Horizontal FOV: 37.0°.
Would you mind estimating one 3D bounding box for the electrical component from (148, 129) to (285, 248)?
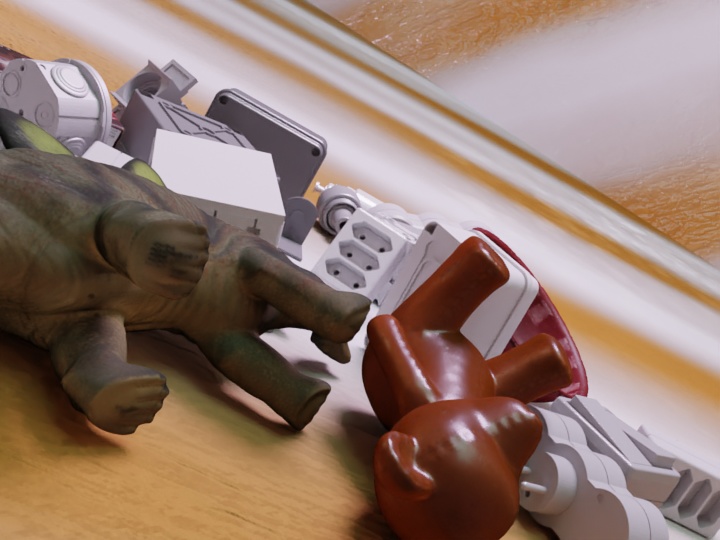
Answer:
[{"bbox_3d":[-0.107,-0.042,0.753,0.089,0.061,0.150,11,19,-13],"label":"electrical component"}]

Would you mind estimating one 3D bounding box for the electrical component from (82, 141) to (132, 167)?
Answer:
[{"bbox_3d":[-0.188,-0.056,0.697,0.076,0.047,0.083,26,16,-11],"label":"electrical component"}]

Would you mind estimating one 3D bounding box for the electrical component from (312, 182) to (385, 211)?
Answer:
[{"bbox_3d":[-0.011,-0.063,1.067,0.078,0.040,0.040,30,15,-4],"label":"electrical component"}]

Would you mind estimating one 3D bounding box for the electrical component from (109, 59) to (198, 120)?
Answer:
[{"bbox_3d":[-0.178,-0.141,0.945,0.042,0.081,0.063,43,-9,37],"label":"electrical component"}]

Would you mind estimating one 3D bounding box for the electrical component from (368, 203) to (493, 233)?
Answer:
[{"bbox_3d":[0.066,-0.031,1.044,0.138,0.052,0.073,11,19,-11],"label":"electrical component"}]

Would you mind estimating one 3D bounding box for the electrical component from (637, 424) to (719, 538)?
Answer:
[{"bbox_3d":[0.238,0.152,0.826,0.083,0.047,0.075,27,15,-11],"label":"electrical component"}]

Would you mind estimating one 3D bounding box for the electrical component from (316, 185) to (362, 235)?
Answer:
[{"bbox_3d":[-0.018,-0.052,1.013,0.043,0.043,0.062,25,17,-17],"label":"electrical component"}]

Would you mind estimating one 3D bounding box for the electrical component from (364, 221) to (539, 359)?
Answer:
[{"bbox_3d":[0.064,0.032,0.762,0.057,0.113,0.078,13,23,-41],"label":"electrical component"}]

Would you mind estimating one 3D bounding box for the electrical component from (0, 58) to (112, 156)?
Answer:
[{"bbox_3d":[-0.218,-0.108,0.752,0.080,0.080,0.051,37,22,24],"label":"electrical component"}]

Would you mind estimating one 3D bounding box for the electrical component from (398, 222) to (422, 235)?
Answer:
[{"bbox_3d":[0.050,-0.003,0.968,0.080,0.051,0.080,28,15,-8],"label":"electrical component"}]

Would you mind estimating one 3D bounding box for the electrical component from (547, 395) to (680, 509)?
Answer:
[{"bbox_3d":[0.161,0.127,0.738,0.062,0.061,0.096,17,20,-41],"label":"electrical component"}]

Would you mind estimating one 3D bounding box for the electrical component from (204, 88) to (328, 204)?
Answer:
[{"bbox_3d":[-0.093,-0.109,0.989,0.113,0.078,0.057,29,12,-5],"label":"electrical component"}]

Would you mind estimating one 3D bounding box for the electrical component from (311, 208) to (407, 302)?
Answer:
[{"bbox_3d":[0.000,0.000,0.853,0.047,0.065,0.076,34,-14,11],"label":"electrical component"}]

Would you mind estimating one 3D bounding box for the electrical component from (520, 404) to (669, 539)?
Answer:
[{"bbox_3d":[0.120,0.132,0.661,0.074,0.052,0.138,20,18,-33],"label":"electrical component"}]

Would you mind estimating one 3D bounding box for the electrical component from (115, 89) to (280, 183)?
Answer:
[{"bbox_3d":[-0.137,-0.090,0.885,0.109,0.056,0.108,19,19,-36],"label":"electrical component"}]

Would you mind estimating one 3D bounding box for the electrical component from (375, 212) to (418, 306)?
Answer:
[{"bbox_3d":[0.019,-0.011,0.910,0.081,0.063,0.042,33,14,11],"label":"electrical component"}]
